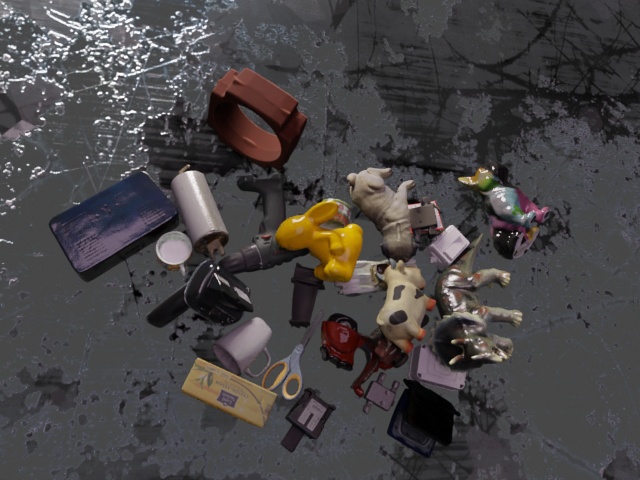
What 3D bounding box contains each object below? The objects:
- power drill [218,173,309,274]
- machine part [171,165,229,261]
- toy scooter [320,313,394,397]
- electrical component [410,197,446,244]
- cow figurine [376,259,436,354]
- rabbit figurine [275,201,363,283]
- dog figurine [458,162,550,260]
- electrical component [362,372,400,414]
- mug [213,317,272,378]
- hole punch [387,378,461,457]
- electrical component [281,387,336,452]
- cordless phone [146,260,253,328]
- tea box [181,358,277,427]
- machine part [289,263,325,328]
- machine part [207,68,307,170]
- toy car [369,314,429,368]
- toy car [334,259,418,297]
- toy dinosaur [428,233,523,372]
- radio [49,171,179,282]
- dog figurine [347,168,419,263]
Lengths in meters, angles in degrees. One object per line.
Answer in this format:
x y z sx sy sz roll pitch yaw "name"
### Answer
-0.125 -0.038 1.165 0.232 0.086 0.207 -9 71 -18 "power drill"
-0.252 -0.058 1.119 0.079 0.079 0.243 -18 62 -19 "machine part"
0.070 0.245 1.123 0.184 0.075 0.135 30 64 -7 "toy scooter"
0.247 -0.046 1.249 0.078 0.045 0.102 -18 72 11 "electrical component"
0.168 0.123 1.106 0.127 0.085 0.195 34 42 -2 "cow figurine"
-0.002 -0.003 1.105 0.173 0.122 0.162 20 91 -7 "rabbit figurine"
0.432 -0.080 1.310 0.108 0.191 0.219 -15 46 -36 "dog figurine"
0.129 0.331 1.138 0.063 0.021 0.094 33 67 -2 "electrical component"
-0.141 0.214 1.078 0.109 0.080 0.107 43 58 7 "mug"
0.212 0.374 1.120 0.142 0.092 0.116 30 38 0 "hole punch"
-0.032 0.363 1.074 0.075 0.047 0.119 40 66 2 "electrical component"
-0.241 0.138 1.080 0.184 0.146 0.089 -34 48 9 "cordless phone"
-0.176 0.295 1.032 0.170 0.098 0.068 25 67 -4 "tea box"
-0.032 0.122 1.158 0.084 0.039 0.139 19 67 -13 "machine part"
-0.137 -0.259 1.169 0.201 0.201 0.087 31 65 -2 "machine part"
0.173 0.186 1.144 0.089 0.053 0.202 50 40 -4 "toy car"
0.127 0.082 1.201 0.202 0.056 0.073 -4 73 -16 "toy car"
0.321 0.134 1.183 0.192 0.131 0.405 5 42 -8 "toy dinosaur"
-0.416 -0.032 1.094 0.229 0.073 0.131 -35 83 -23 "radio"
0.133 -0.051 1.187 0.172 0.121 0.190 12 54 -9 "dog figurine"
